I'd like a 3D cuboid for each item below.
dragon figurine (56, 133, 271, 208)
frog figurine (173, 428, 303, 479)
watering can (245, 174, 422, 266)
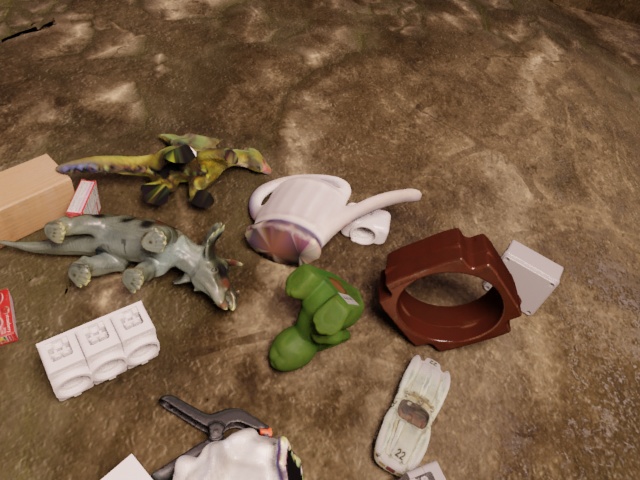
[{"bbox_3d":[-0.298,-0.169,1.069,0.410,0.120,0.247,5,23,-16],"label":"dragon figurine"},{"bbox_3d":[-0.107,0.323,0.675,0.159,0.138,0.122,-9,-8,13],"label":"frog figurine"},{"bbox_3d":[0.003,-0.050,0.991,0.348,0.101,0.229,7,46,24],"label":"watering can"}]
